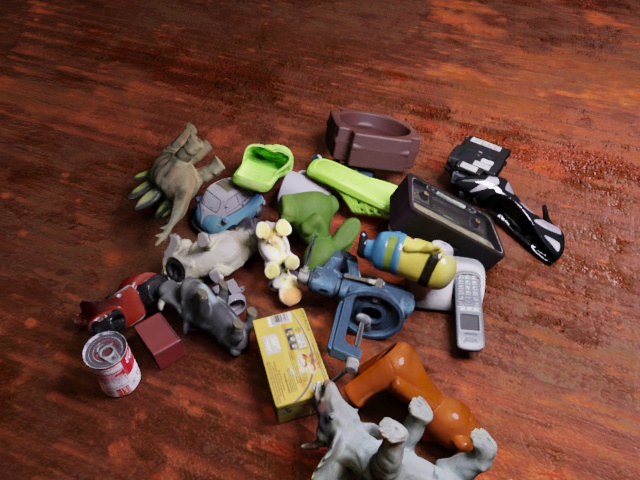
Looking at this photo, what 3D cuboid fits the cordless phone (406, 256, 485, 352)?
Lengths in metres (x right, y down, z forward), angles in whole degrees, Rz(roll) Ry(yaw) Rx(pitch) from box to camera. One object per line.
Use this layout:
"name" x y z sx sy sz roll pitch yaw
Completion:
"cordless phone" 0.231 0.120 0.989 0.147 0.088 0.184 5 52 3

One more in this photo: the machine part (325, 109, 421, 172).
"machine part" 0.119 -0.235 1.265 0.201 0.087 0.202 6 27 -12

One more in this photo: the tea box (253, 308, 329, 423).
"tea box" -0.048 0.209 0.909 0.098 0.068 0.170 -12 50 -10

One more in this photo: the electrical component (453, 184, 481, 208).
"electrical component" 0.349 -0.130 1.241 0.075 0.047 0.119 7 49 5

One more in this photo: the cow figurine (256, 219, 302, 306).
"cow figurine" -0.081 0.044 1.039 0.068 0.098 0.167 -14 92 -13

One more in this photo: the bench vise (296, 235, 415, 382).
"bench vise" 0.052 0.124 0.940 0.224 0.128 0.241 25 41 -5

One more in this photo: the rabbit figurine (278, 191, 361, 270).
"rabbit figurine" -0.002 -0.003 1.098 0.159 0.121 0.170 -8 66 -16

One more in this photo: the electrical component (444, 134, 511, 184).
"electrical component" 0.348 -0.168 1.204 0.115 0.058 0.134 27 54 23

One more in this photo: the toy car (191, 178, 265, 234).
"toy car" -0.196 -0.078 1.148 0.162 0.102 0.109 -37 59 -27

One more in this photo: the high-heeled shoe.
"high-heeled shoe" 0.390 -0.041 1.114 0.249 0.086 0.145 15 58 -7

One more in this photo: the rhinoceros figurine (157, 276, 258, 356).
"rhinoceros figurine" -0.203 0.128 0.959 0.190 0.112 0.073 34 30 8

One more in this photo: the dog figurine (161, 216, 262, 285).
"dog figurine" -0.205 0.023 1.079 0.173 0.121 0.190 -3 13 28

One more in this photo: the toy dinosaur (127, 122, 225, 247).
"toy dinosaur" -0.302 -0.126 1.130 0.198 0.105 0.472 -42 27 4

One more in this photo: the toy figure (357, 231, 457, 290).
"toy figure" 0.156 0.033 0.968 0.180 0.089 0.082 10 18 15

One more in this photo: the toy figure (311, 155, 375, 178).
"toy figure" 0.050 -0.162 1.254 0.155 0.064 0.058 14 58 10

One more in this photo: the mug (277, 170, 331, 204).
"mug" -0.028 -0.104 1.196 0.107 0.080 0.109 23 47 5

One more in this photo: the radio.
"radio" 0.248 -0.033 1.064 0.229 0.073 0.131 26 38 -18

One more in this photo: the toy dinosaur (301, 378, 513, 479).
"toy dinosaur" 0.148 0.343 0.749 0.405 0.192 0.131 32 30 6

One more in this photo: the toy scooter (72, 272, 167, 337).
"toy scooter" -0.369 0.119 0.975 0.135 0.075 0.184 -8 20 29

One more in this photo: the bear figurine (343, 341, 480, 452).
"bear figurine" 0.154 0.262 0.853 0.196 0.132 0.120 51 23 3
